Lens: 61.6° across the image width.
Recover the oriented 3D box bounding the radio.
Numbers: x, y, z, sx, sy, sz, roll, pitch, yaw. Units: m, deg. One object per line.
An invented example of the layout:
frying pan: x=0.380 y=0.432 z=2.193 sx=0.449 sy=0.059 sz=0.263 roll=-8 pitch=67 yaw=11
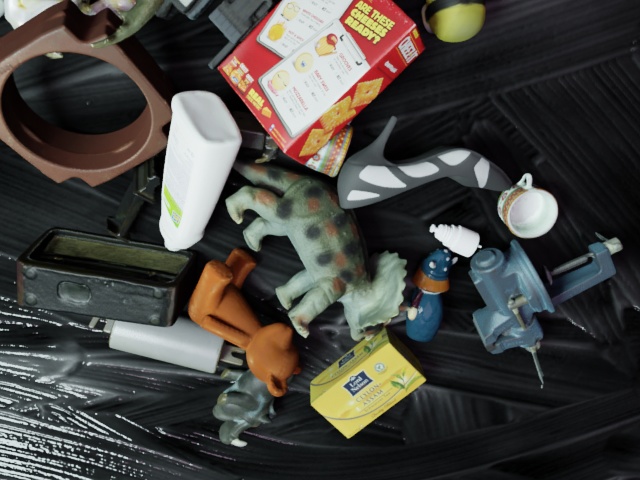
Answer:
radio: x=-0.306 y=0.053 z=0.782 sx=0.230 sy=0.131 sz=0.073 roll=9 pitch=112 yaw=-4

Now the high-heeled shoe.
high-heeled shoe: x=0.150 y=-0.072 z=0.758 sx=0.249 sy=0.086 sz=0.145 roll=22 pitch=101 yaw=-17

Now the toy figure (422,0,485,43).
toy figure: x=0.168 y=-0.344 z=0.676 sx=0.082 sy=0.089 sz=0.180 roll=0 pitch=112 yaw=5

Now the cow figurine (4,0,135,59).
cow figurine: x=-0.317 y=-0.282 z=0.698 sx=0.167 sy=0.068 sz=0.098 roll=6 pitch=115 yaw=0

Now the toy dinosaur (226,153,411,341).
toy dinosaur: x=-0.005 y=-0.007 z=0.782 sx=0.192 sy=0.131 sz=0.404 roll=-29 pitch=99 yaw=-9

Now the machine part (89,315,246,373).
machine part: x=-0.236 y=0.153 z=0.849 sx=0.243 sy=0.079 sz=0.079 roll=16 pitch=108 yaw=-5

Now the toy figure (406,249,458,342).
toy figure: x=0.170 y=0.083 z=0.841 sx=0.058 sy=0.064 sz=0.154 roll=16 pitch=108 yaw=26

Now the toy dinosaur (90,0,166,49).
toy dinosaur: x=-0.142 y=-0.425 z=0.576 sx=0.198 sy=0.105 sz=0.470 roll=6 pitch=98 yaw=-39

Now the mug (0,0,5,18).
mug: x=-0.461 y=-0.314 z=0.687 sx=0.107 sy=0.080 sz=0.109 roll=-22 pitch=76 yaw=-1

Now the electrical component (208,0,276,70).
electrical component: x=-0.113 y=-0.282 z=0.701 sx=0.119 sy=0.075 sz=0.047 roll=-40 pitch=105 yaw=15

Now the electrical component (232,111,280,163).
electrical component: x=-0.106 y=-0.143 z=0.748 sx=0.102 sy=0.078 sz=0.045 roll=5 pitch=124 yaw=-10

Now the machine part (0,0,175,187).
machine part: x=-0.303 y=-0.179 z=0.685 sx=0.201 sy=0.087 sz=0.200 roll=-25 pitch=138 yaw=12

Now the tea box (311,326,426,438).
tea box: x=0.076 y=0.233 z=0.887 sx=0.169 sy=0.068 sz=0.098 roll=-42 pitch=106 yaw=13

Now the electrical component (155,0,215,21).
electrical component: x=-0.193 y=-0.350 z=0.683 sx=0.115 sy=0.058 sz=0.134 roll=-40 pitch=106 yaw=14

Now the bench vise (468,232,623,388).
bench vise: x=0.342 y=0.077 z=0.814 sx=0.241 sy=0.129 sz=0.223 roll=-29 pitch=109 yaw=14

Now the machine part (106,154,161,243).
machine part: x=-0.269 y=-0.058 z=0.781 sx=0.039 sy=0.084 sz=0.139 roll=16 pitch=124 yaw=-39

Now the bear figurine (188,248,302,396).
bear figurine: x=-0.096 y=0.123 z=0.796 sx=0.196 sy=0.120 sz=0.132 roll=36 pitch=110 yaw=11

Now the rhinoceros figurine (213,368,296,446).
rhinoceros figurine: x=-0.113 y=0.258 z=0.895 sx=0.112 sy=0.073 sz=0.190 roll=32 pitch=104 yaw=-23
